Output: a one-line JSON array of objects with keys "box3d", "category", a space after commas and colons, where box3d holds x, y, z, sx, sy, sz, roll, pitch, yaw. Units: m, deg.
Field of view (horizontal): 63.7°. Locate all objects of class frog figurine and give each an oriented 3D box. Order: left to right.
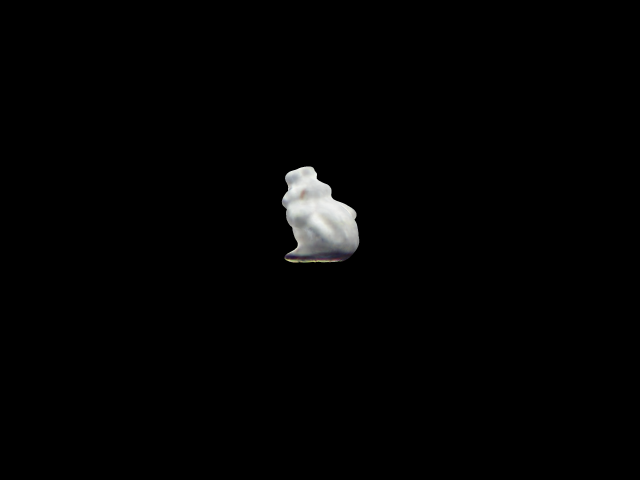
[{"box3d": [0.003, -0.043, 0.850, 0.137, 0.160, 0.122, 1, -1, -36], "category": "frog figurine"}]
